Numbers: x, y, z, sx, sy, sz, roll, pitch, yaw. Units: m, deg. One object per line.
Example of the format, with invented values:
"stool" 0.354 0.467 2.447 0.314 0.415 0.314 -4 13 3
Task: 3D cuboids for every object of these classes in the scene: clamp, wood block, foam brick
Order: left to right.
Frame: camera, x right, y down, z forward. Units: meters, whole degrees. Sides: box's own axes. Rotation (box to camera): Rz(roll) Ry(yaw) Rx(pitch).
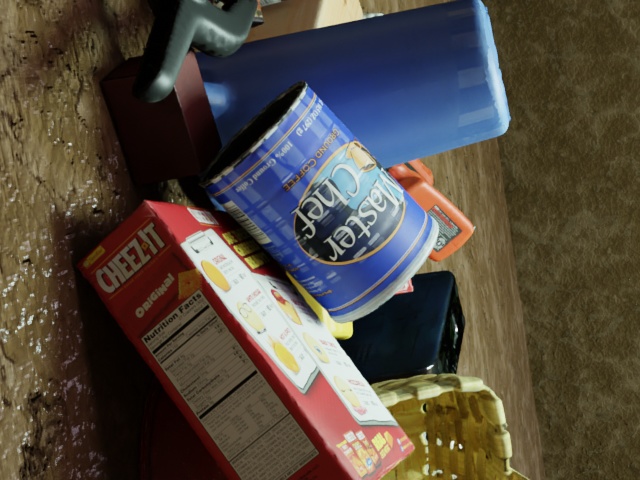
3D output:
"clamp" -0.104 -0.174 0.708 0.164 0.036 0.209 60 25 -1
"foam brick" -0.107 -0.085 0.735 0.051 0.053 0.078 -65 144 -61
"wood block" -0.022 -0.186 1.002 0.206 0.090 0.091 -78 154 -47

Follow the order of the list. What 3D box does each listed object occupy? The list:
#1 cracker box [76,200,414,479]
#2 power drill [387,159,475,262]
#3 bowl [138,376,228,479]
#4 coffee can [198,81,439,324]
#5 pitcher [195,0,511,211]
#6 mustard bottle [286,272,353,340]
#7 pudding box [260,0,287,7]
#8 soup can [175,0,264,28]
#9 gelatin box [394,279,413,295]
"cracker box" -0.042 0.080 0.691 0.214 0.072 0.164 52 11 12
"power drill" 0.078 -0.073 1.123 0.184 0.057 0.188 38 16 -33
"bowl" -0.069 0.157 0.755 0.162 0.055 0.162 -7 90 -74
"coffee can" 0.000 -0.026 0.748 0.140 0.103 0.102 46 28 -14
"pitcher" 0.023 -0.107 0.848 0.149 0.243 0.145 -81 156 -61
"mustard bottle" -0.006 0.001 1.029 0.096 0.058 0.191 25 59 -73
"pudding box" -0.033 -0.262 0.956 0.039 0.114 0.090 45 41 -59
"soup can" -0.086 -0.216 0.838 0.068 0.069 0.102 -29 110 -72
"gelatin box" 0.049 0.044 1.114 0.089 0.073 0.030 -172 -107 -77
